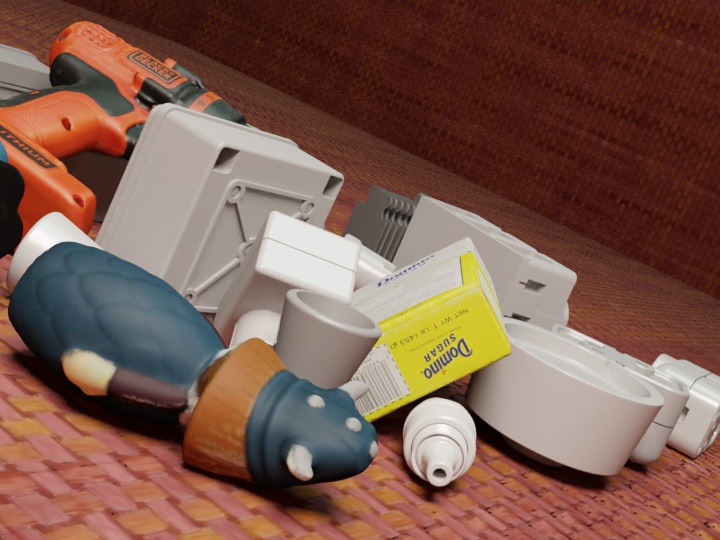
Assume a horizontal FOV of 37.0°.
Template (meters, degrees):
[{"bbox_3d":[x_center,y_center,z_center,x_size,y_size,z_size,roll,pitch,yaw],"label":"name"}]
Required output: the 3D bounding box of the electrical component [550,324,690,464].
[{"bbox_3d":[0.156,0.083,0.697,0.095,0.059,0.054,25,10,10],"label":"electrical component"}]

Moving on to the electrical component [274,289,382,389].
[{"bbox_3d":[-0.023,0.046,0.463,0.044,0.065,0.044,23,9,-4],"label":"electrical component"}]

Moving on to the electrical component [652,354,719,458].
[{"bbox_3d":[0.246,0.102,0.820,0.059,0.053,0.095,28,11,25],"label":"electrical component"}]

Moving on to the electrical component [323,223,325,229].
[{"bbox_3d":[-0.051,-0.029,0.860,0.043,0.043,0.081,23,10,-5],"label":"electrical component"}]

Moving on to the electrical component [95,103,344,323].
[{"bbox_3d":[-0.077,-0.022,0.576,0.056,0.108,0.109,33,13,32],"label":"electrical component"}]

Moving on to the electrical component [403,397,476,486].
[{"bbox_3d":[0.037,0.083,0.499,0.035,0.035,0.061,23,12,-1],"label":"electrical component"}]

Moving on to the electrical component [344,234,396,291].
[{"bbox_3d":[0.000,0.000,0.838,0.046,0.040,0.040,30,10,0],"label":"electrical component"}]

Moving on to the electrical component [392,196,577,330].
[{"bbox_3d":[0.089,0.013,0.824,0.062,0.089,0.150,17,12,-31],"label":"electrical component"}]

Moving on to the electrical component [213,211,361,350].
[{"bbox_3d":[-0.041,0.030,0.512,0.047,0.083,0.075,21,48,-13],"label":"electrical component"}]

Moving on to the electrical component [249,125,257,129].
[{"bbox_3d":[-0.150,-0.132,1.133,0.109,0.056,0.109,19,11,-26],"label":"electrical component"}]

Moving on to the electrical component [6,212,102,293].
[{"bbox_3d":[-0.127,0.007,0.509,0.065,0.044,0.044,29,10,4],"label":"electrical component"}]

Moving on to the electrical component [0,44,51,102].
[{"bbox_3d":[-0.263,-0.115,0.729,0.057,0.078,0.113,31,12,24],"label":"electrical component"}]

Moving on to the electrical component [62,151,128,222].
[{"bbox_3d":[-0.185,-0.073,0.743,0.078,0.057,0.113,30,12,31],"label":"electrical component"}]

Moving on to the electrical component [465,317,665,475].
[{"bbox_3d":[0.112,0.078,0.621,0.108,0.060,0.108,23,10,-4],"label":"electrical component"}]
